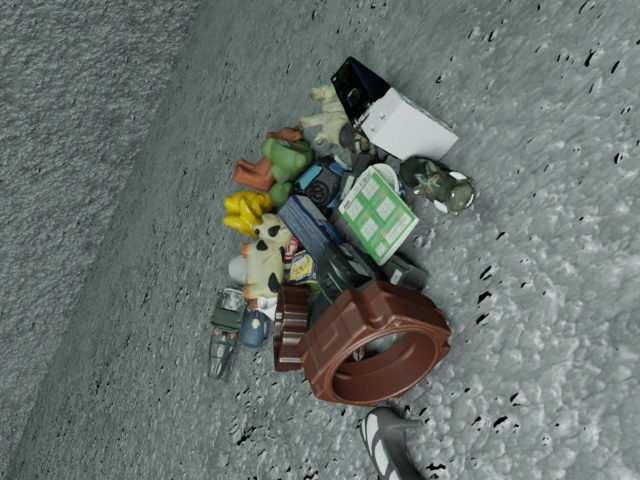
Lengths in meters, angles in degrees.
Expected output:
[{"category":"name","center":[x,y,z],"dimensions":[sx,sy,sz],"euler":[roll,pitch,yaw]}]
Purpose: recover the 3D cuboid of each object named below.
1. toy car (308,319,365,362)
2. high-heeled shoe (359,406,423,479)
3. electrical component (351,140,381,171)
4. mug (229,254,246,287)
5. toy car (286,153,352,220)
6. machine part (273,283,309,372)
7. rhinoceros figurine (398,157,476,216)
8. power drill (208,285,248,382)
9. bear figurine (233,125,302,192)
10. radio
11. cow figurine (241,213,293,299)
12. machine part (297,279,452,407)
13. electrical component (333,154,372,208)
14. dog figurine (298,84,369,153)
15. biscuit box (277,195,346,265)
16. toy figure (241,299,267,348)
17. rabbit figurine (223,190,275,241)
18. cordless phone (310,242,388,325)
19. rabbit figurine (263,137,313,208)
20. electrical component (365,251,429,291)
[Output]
[{"category":"toy car","center":[0.030,0.201,1.022],"dimensions":[0.202,0.053,0.089],"euler":[-5,72,58]},{"category":"high-heeled shoe","center":[0.105,0.372,0.801],"dimensions":[0.145,0.086,0.249],"euler":[-32,44,47]},{"category":"electrical component","center":[0.097,-0.164,1.133],"dimensions":[0.063,0.021,0.093],"euler":[11,120,34]},{"category":"mug","center":[-0.163,0.057,1.358],"dimensions":[0.107,0.080,0.109],"euler":[-19,50,29]},{"category":"toy car","center":[0.000,-0.119,1.209],"dimensions":[0.161,0.109,0.103],"euler":[-53,11,8]},{"category":"machine part","center":[-0.060,0.179,1.100],"dimensions":[0.179,0.056,0.179],"euler":[-174,90,-80]},{"category":"rhinoceros figurine","center":[0.199,-0.097,0.904],"dimensions":[0.073,0.112,0.190],"euler":[-58,27,11]},{"category":"power drill","center":[-0.226,0.214,1.307],"dimensions":[0.207,0.086,0.232],"euler":[103,179,-63]},{"category":"bear figurine","center":[-0.136,-0.230,1.435],"dimensions":[0.195,0.132,0.120],"euler":[-60,19,23]},{"category":"radio","center":[0.108,-0.280,1.116],"dimensions":[0.073,0.131,0.230],"euler":[-47,39,26]},{"category":"cow figurine","center":[-0.111,0.033,1.196],"dimensions":[0.085,0.127,0.195],"euler":[116,152,-73]},{"category":"machine part","center":[0.085,0.167,0.830],"dimensions":[0.201,0.201,0.087],"euler":[-51,41,23]},{"category":"electrical component","center":[0.082,-0.115,1.117],"dimensions":[0.075,0.047,0.119],"euler":[15,85,38]},{"category":"dog figurine","center":[0.069,-0.280,1.222],"dimensions":[0.191,0.121,0.172],"euler":[22,91,41]},{"category":"biscuit box","center":[-0.002,-0.003,1.105],"dimensions":[0.063,0.059,0.203],"euler":[-49,64,23]},{"category":"toy figure","center":[-0.153,0.180,1.289],"dimensions":[0.064,0.057,0.154],"euler":[-18,53,42]},{"category":"rabbit figurine","center":[-0.165,-0.056,1.380],"dimensions":[0.122,0.162,0.173],"euler":[-46,55,10]},{"category":"cordless phone","center":[0.033,0.108,0.964],"dimensions":[0.147,0.088,0.184],"euler":[52,126,52]},{"category":"rabbit figurine","center":[-0.070,-0.150,1.340],"dimensions":[0.159,0.121,0.170],"euler":[46,128,47]},{"category":"electrical component","center":[0.117,0.075,0.968],"dimensions":[0.115,0.058,0.134],"euler":[-61,34,7]}]
